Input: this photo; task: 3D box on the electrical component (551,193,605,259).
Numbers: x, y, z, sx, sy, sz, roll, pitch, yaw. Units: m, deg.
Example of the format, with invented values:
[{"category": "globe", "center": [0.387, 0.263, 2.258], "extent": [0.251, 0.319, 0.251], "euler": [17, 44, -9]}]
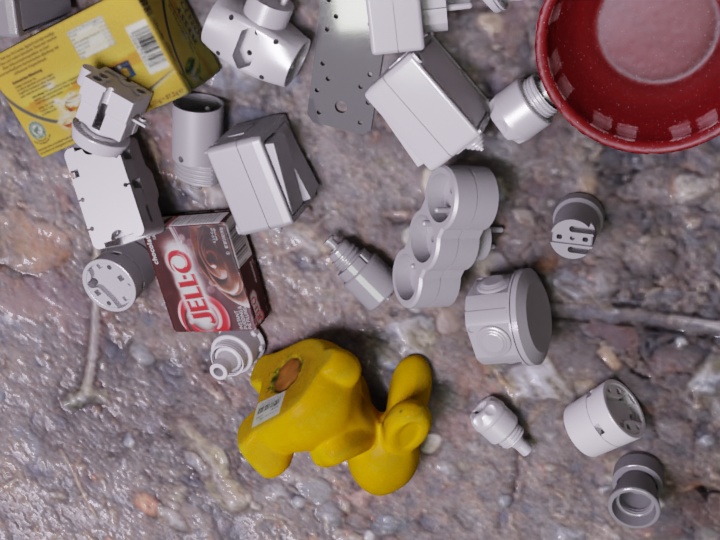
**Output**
[{"category": "electrical component", "center": [0.171, -0.034, 0.852], "extent": [0.040, 0.046, 0.040], "euler": [9, 120, 15]}]

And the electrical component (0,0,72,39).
[{"category": "electrical component", "center": [-0.285, -0.229, 0.879], "extent": [0.061, 0.096, 0.061], "euler": [10, 120, 15]}]

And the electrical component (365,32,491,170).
[{"category": "electrical component", "center": [0.057, -0.124, 0.834], "extent": [0.061, 0.061, 0.096], "euler": [-37, 101, 32]}]

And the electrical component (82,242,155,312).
[{"category": "electrical component", "center": [-0.226, 0.004, 1.017], "extent": [0.055, 0.047, 0.055], "euler": [9, 120, 15]}]

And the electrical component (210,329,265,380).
[{"category": "electrical component", "center": [-0.121, 0.079, 1.011], "extent": [0.048, 0.062, 0.048], "euler": [9, 120, 15]}]

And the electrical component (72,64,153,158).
[{"category": "electrical component", "center": [-0.201, -0.124, 0.857], "extent": [0.066, 0.048, 0.055], "euler": [30, 117, 2]}]

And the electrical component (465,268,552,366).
[{"category": "electrical component", "center": [0.125, 0.040, 0.891], "extent": [0.051, 0.080, 0.080], "euler": [-7, 115, 29]}]

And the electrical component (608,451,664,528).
[{"category": "electrical component", "center": [0.243, 0.192, 0.945], "extent": [0.045, 0.055, 0.045], "euler": [9, 120, 15]}]

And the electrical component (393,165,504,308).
[{"category": "electrical component", "center": [0.084, -0.026, 0.885], "extent": [0.074, 0.052, 0.138], "euler": [-1, 134, -25]}]

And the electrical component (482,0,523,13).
[{"category": "electrical component", "center": [0.102, -0.225, 0.752], "extent": [0.051, 0.080, 0.080], "euler": [-17, 111, 22]}]

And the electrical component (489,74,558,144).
[{"category": "electrical component", "center": [0.132, -0.128, 0.816], "extent": [0.062, 0.043, 0.043], "euler": [-35, 102, 31]}]

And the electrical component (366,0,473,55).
[{"category": "electrical component", "center": [0.045, -0.195, 0.799], "extent": [0.077, 0.065, 0.047], "euler": [-5, 117, 4]}]

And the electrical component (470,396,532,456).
[{"category": "electrical component", "center": [0.131, 0.144, 0.972], "extent": [0.061, 0.035, 0.035], "euler": [43, 123, -9]}]

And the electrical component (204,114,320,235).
[{"category": "electrical component", "center": [-0.077, -0.076, 0.909], "extent": [0.061, 0.061, 0.096], "euler": [-10, 113, 25]}]

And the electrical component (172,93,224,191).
[{"category": "electrical component", "center": [-0.140, -0.106, 0.927], "extent": [0.043, 0.043, 0.081], "euler": [14, 122, 12]}]

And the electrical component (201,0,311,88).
[{"category": "electrical component", "center": [-0.076, -0.197, 0.853], "extent": [0.077, 0.043, 0.079], "euler": [29, 123, 3]}]

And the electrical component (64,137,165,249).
[{"category": "electrical component", "center": [-0.212, -0.069, 0.942], "extent": [0.050, 0.056, 0.089], "euler": [-17, 92, 13]}]

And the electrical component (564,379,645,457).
[{"category": "electrical component", "center": [0.209, 0.129, 0.924], "extent": [0.055, 0.055, 0.047], "euler": [47, 126, -9]}]

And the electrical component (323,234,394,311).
[{"category": "electrical component", "center": [0.000, 0.000, 0.936], "extent": [0.078, 0.040, 0.040], "euler": [44, 123, -7]}]
